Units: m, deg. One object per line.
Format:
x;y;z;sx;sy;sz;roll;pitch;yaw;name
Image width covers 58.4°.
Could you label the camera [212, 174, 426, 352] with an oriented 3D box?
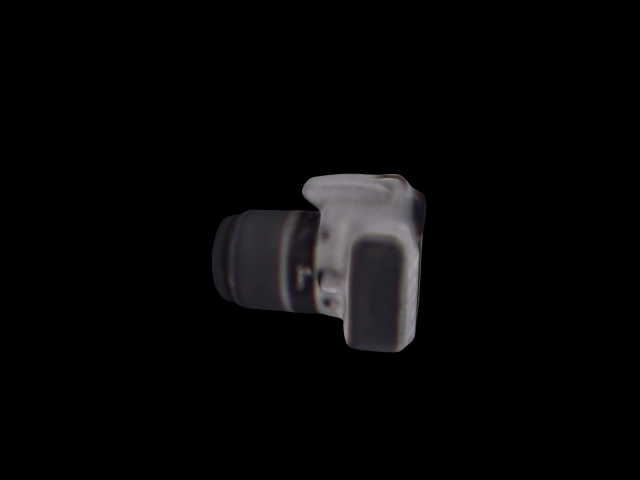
0.004;0.001;0.400;0.136;0.101;0.143;3;15;10;camera
